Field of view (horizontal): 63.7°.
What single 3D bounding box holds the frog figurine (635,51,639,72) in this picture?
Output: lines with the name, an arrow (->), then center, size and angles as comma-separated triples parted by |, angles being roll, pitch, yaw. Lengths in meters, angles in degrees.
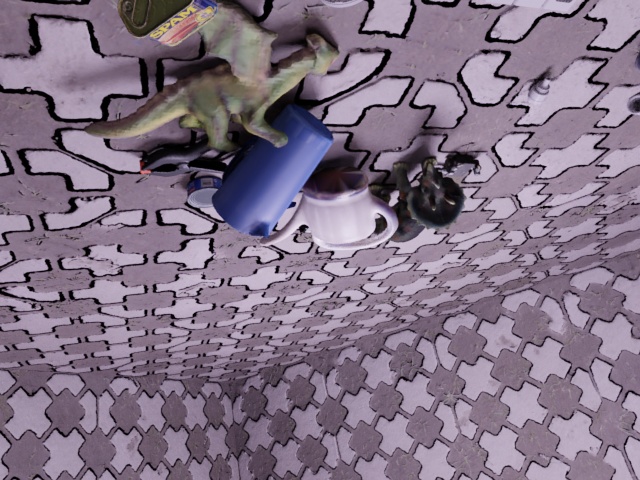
frog figurine -> 0.689, -0.358, 0.989 | 0.162, 0.123, 0.134 | -40, 162, -34

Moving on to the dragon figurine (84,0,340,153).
dragon figurine -> -0.163, -0.258, 0.799 | 0.411, 0.125, 0.237 | -7, 138, -17

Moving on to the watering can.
watering can -> 0.004, -0.060, 1.195 | 0.347, 0.106, 0.219 | -2, 130, 12
